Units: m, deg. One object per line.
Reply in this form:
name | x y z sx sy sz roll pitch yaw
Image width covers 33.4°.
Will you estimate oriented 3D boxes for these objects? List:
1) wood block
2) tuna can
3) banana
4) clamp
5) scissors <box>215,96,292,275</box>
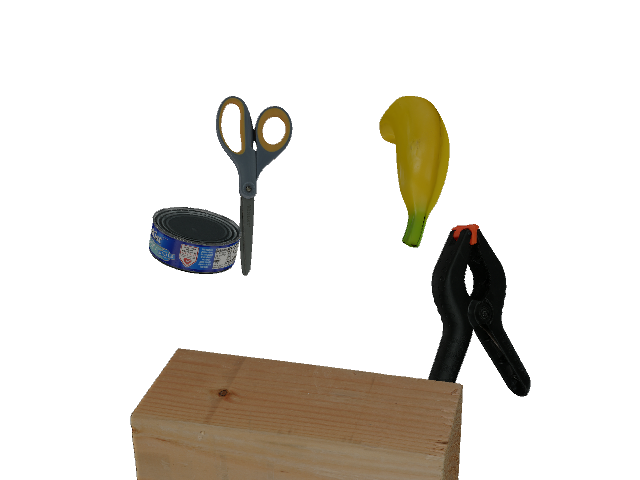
wood block | -0.013 0.143 0.726 0.206 0.090 0.090 6 28 14
tuna can | -0.121 0.000 1.022 0.086 0.034 0.086 12 21 -5
banana | 0.066 -0.071 0.787 0.037 0.070 0.197 26 25 -12
clamp | 0.131 0.074 0.971 0.120 0.171 0.039 -15 2 -39
scissors | -0.065 -0.068 1.201 0.096 0.202 0.016 -12 -6 -15
